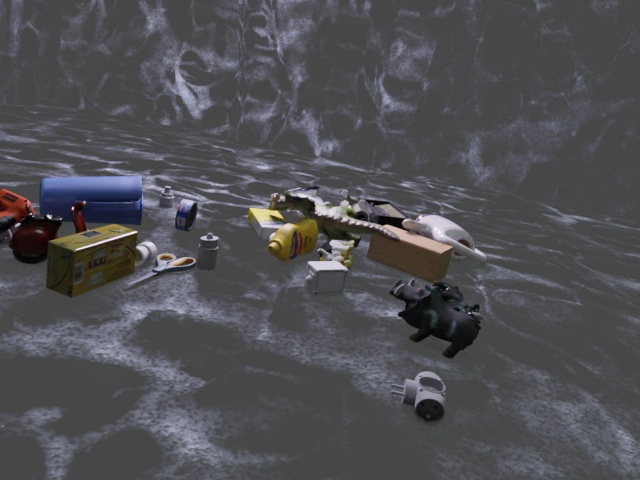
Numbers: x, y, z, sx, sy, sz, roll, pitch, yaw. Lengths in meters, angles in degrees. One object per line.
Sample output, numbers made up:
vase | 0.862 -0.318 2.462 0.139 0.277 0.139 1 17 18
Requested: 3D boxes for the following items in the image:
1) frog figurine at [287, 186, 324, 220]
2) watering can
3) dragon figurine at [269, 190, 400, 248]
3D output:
frog figurine | -0.036 -0.088 1.688 0.137 0.120 0.162 6 50 -44
watering can | 0.360 -0.020 1.584 0.345 0.103 0.227 24 11 -23
dragon figurine | 0.004 -0.071 1.418 0.241 0.123 0.411 22 -7 -41
